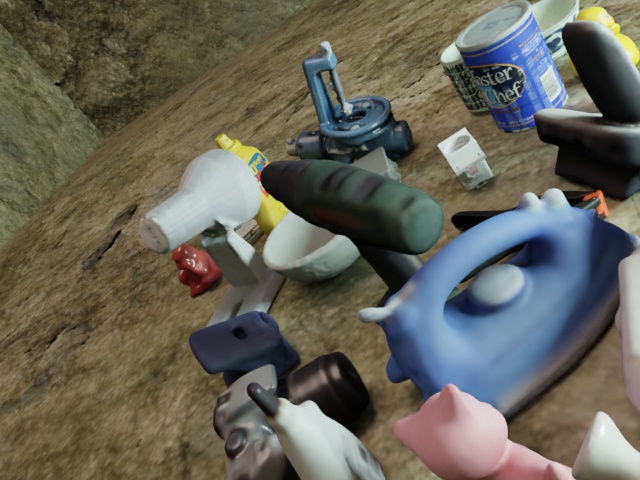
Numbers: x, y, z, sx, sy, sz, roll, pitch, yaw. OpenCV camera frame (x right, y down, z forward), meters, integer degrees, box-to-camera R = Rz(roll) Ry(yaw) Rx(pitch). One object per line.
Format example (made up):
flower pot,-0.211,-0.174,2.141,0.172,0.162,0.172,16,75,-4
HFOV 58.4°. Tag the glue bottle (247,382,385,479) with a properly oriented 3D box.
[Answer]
glue bottle,-0.002,0.163,0.447,0.037,0.173,0.078,-32,28,11

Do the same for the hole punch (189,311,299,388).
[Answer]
hole punch,-0.095,0.130,0.700,0.101,0.091,0.108,-43,28,-10

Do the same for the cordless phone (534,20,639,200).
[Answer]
cordless phone,0.273,-0.145,0.578,0.094,0.185,0.147,-41,27,-5

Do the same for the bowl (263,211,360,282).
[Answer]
bowl,0.007,0.003,0.790,0.167,0.075,0.167,-29,29,18

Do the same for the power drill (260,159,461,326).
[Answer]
power drill,0.050,0.004,0.591,0.076,0.209,0.228,-49,29,-20

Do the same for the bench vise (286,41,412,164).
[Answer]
bench vise,0.015,-0.194,0.924,0.207,0.220,0.121,-28,29,18

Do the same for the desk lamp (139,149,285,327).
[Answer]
desk lamp,-0.146,0.003,0.822,0.117,0.214,0.203,-14,36,38

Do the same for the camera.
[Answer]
camera,-0.026,0.170,0.545,0.136,0.101,0.143,-34,28,9

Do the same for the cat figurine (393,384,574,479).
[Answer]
cat figurine,0.117,0.147,0.390,0.067,0.118,0.127,-50,29,-21

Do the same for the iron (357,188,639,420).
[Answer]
iron,0.156,0.036,0.488,0.258,0.142,0.118,-40,27,-3

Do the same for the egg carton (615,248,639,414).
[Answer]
egg carton,0.266,0.059,0.400,0.107,0.069,0.150,-17,34,35

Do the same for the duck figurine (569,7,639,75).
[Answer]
duck figurine,0.367,-0.269,0.764,0.077,0.086,0.104,-35,27,5

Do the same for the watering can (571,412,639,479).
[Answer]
watering can,0.200,0.121,0.246,0.172,0.194,0.101,-18,33,33

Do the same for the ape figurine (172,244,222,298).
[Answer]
ape figurine,-0.216,0.044,0.976,0.076,0.092,0.077,-48,29,-19
